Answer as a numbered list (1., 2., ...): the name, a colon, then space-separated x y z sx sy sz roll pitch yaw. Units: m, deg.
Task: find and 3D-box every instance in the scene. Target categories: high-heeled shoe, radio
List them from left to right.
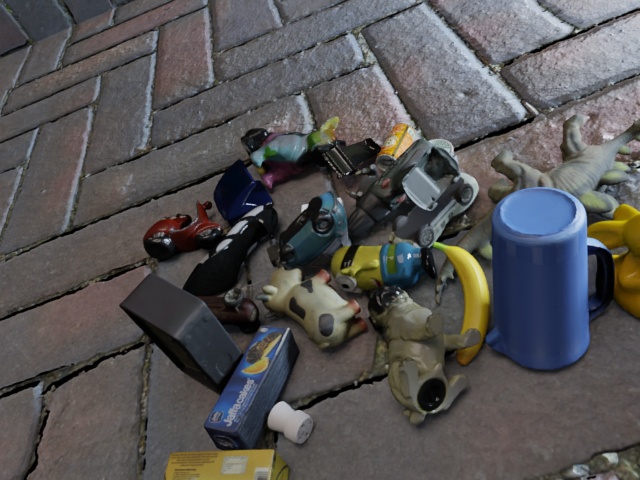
1. radio: -0.205 0.160 0.859 0.131 0.229 0.073 21 61 31
2. high-heeled shoe: -0.189 0.015 1.097 0.249 0.086 0.145 -33 33 -4

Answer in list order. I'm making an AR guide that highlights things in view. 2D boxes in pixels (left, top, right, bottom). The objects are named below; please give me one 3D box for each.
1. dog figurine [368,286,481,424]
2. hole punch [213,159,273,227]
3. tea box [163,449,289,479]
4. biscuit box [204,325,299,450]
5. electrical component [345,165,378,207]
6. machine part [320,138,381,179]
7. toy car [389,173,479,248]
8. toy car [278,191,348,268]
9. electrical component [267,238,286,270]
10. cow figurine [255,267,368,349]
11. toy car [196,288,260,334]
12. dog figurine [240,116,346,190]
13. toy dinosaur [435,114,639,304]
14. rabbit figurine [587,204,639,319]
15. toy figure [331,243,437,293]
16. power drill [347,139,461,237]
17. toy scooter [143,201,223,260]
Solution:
1. dog figurine: 0.126 0.165 0.820 0.172 0.121 0.191 -59 26 -9
2. hole punch: -0.182 -0.103 1.191 0.116 0.092 0.142 -33 48 -2
3. tea box: -0.137 0.356 0.759 0.170 0.068 0.098 -8 45 18
4. biscuit box: -0.102 0.228 0.841 0.059 0.062 0.203 1 39 25
5. electrical component: 0.101 -0.105 1.096 0.078 0.045 0.102 12 55 34
6. machine part: 0.070 -0.180 1.149 0.139 0.039 0.084 -28 68 -32
7. toy car: 0.210 -0.050 0.990 0.202 0.056 0.074 -45 42 -14
8. toy car: -0.002 -0.003 0.996 0.161 0.103 0.109 -47 20 12
9. electrical component: -0.071 0.022 1.070 0.063 0.021 0.094 -25 44 0
10. cow figurine: -0.025 0.113 0.928 0.127 0.085 0.195 -33 46 -16
11. toy car: -0.205 0.131 0.980 0.202 0.089 0.053 -1 47 21
12. dog figurine: -0.055 -0.214 1.227 0.219 0.108 0.192 -25 42 -5
13. toy dinosaur: 0.368 -0.065 0.903 0.471 0.105 0.199 -34 48 7
14. rabbit figurine: 0.457 0.015 0.740 0.122 0.173 0.162 -33 49 -2
15. toy figure: 0.107 0.045 0.932 0.180 0.082 0.089 -11 35 20
16. power drill: 0.149 -0.089 0.960 0.232 0.086 0.207 -48 6 -8
17. toy scooter: -0.295 -0.029 1.180 0.184 0.075 0.135 -8 47 12
